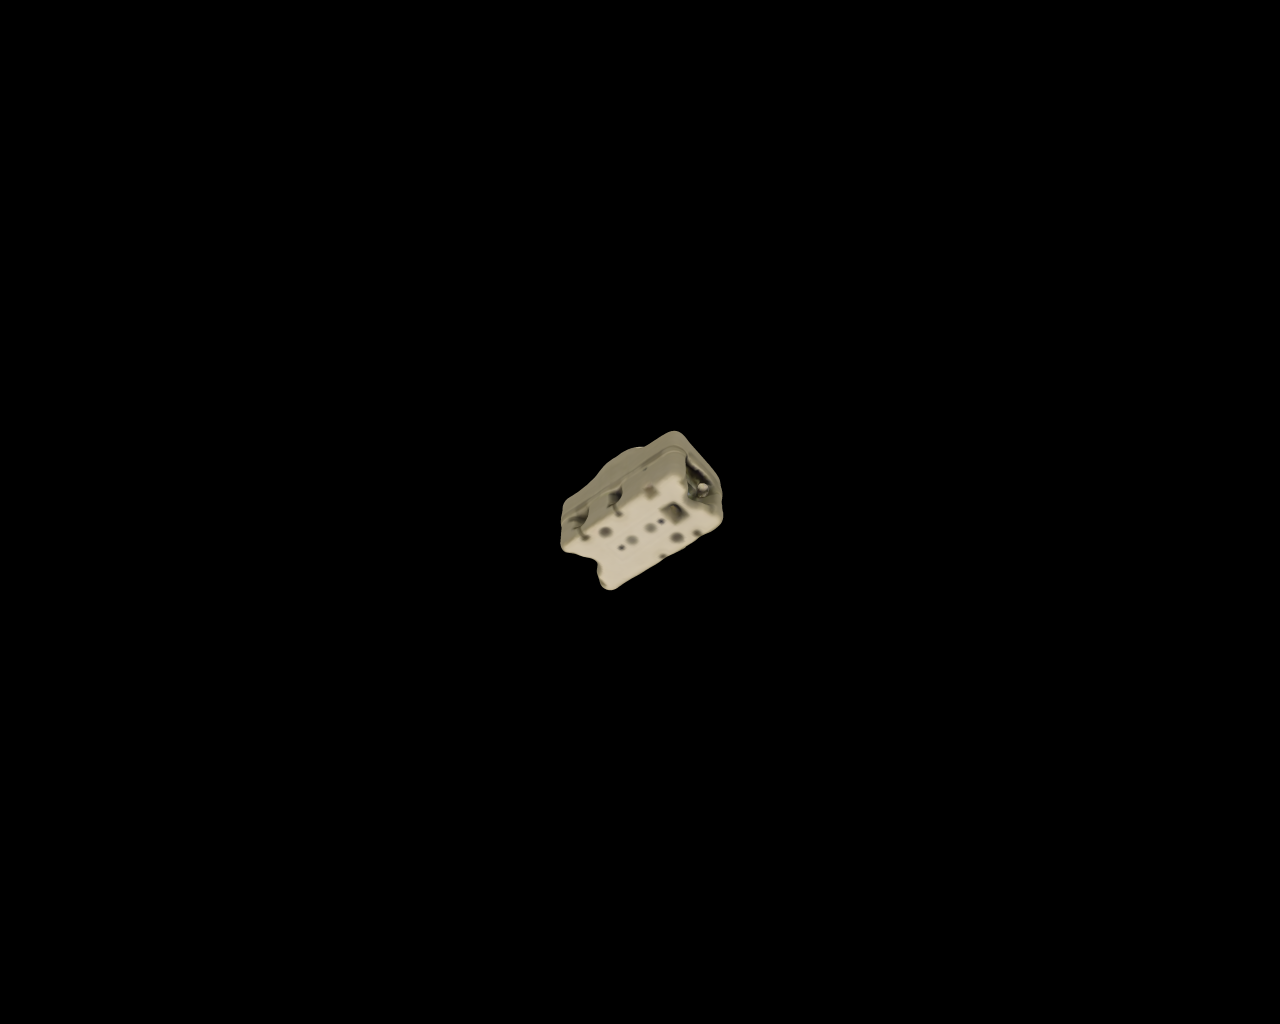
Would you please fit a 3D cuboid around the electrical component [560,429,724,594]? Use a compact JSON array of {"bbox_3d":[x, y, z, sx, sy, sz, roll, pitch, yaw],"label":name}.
[{"bbox_3d":[0.001,-0.003,0.650,0.089,0.050,0.056,-33,29,21],"label":"electrical component"}]
